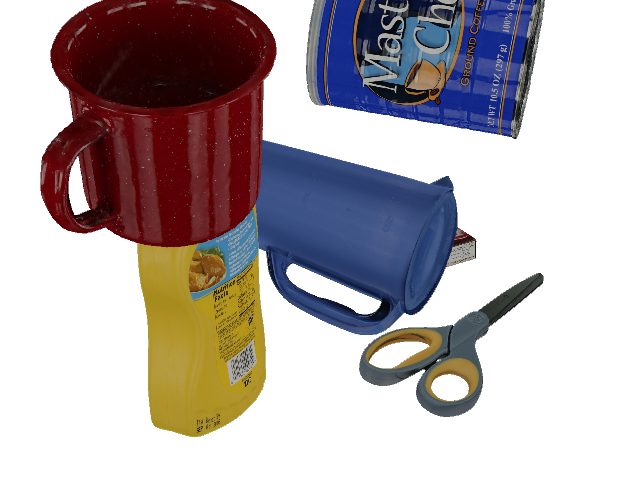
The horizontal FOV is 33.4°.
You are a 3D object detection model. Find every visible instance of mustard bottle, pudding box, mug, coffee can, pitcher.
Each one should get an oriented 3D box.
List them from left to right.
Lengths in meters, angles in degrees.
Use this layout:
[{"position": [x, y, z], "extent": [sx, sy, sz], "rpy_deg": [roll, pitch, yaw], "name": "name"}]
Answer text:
[{"position": [-0.073, -0.045, 0.463], "extent": [0.093, 0.081, 0.117], "rpy_deg": [27, 48, 22], "name": "mug"}, {"position": [-0.072, 0.016, 0.651], "extent": [0.058, 0.192, 0.096], "rpy_deg": [10, 25, 26], "name": "mustard bottle"}, {"position": [0.007, -0.014, 1.093], "extent": [0.243, 0.145, 0.149], "rpy_deg": [19, 25, 21], "name": "pitcher"}, {"position": [0.071, -0.130, 0.714], "extent": [0.140, 0.103, 0.102], "rpy_deg": [11, 2, 12], "name": "coffee can"}, {"position": [0.164, 0.010, 1.605], "extent": [0.113, 0.039, 0.090], "rpy_deg": [-17, 27, -20], "name": "pudding box"}]

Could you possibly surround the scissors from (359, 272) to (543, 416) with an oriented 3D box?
[{"position": [0.122, 0.076, 0.795], "extent": [0.201, 0.016, 0.096], "rpy_deg": [-16, 41, -29], "name": "scissors"}]
